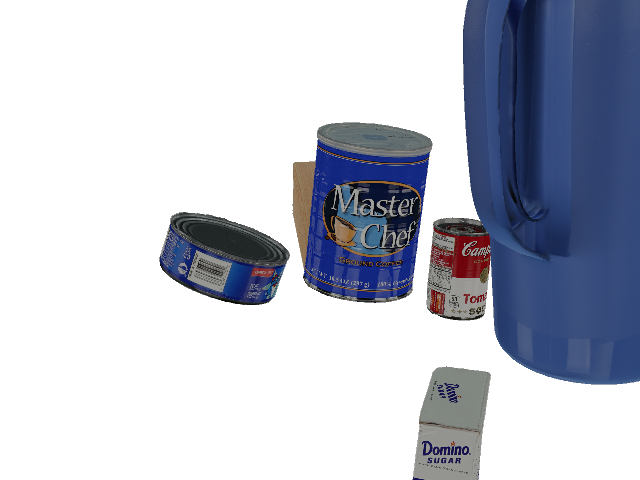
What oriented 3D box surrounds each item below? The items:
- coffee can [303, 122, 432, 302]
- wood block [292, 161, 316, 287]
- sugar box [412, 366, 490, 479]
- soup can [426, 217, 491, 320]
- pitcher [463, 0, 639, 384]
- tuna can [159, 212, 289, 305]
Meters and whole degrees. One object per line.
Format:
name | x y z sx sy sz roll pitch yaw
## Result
coffee can | 0.041 -0.027 0.965 0.103 0.140 0.103 5 18 -2
wood block | 0.017 -0.027 1.421 0.090 0.090 0.206 -2 27 -6
sugar box | 0.082 0.183 0.721 0.048 0.176 0.093 6 17 11
soup can | 0.157 0.032 1.203 0.068 0.102 0.068 3 15 -1
pitcher | 0.140 -0.048 0.555 0.149 0.243 0.145 -3 22 0
tuna can | -0.067 0.012 0.737 0.086 0.034 0.086 18 14 -5
